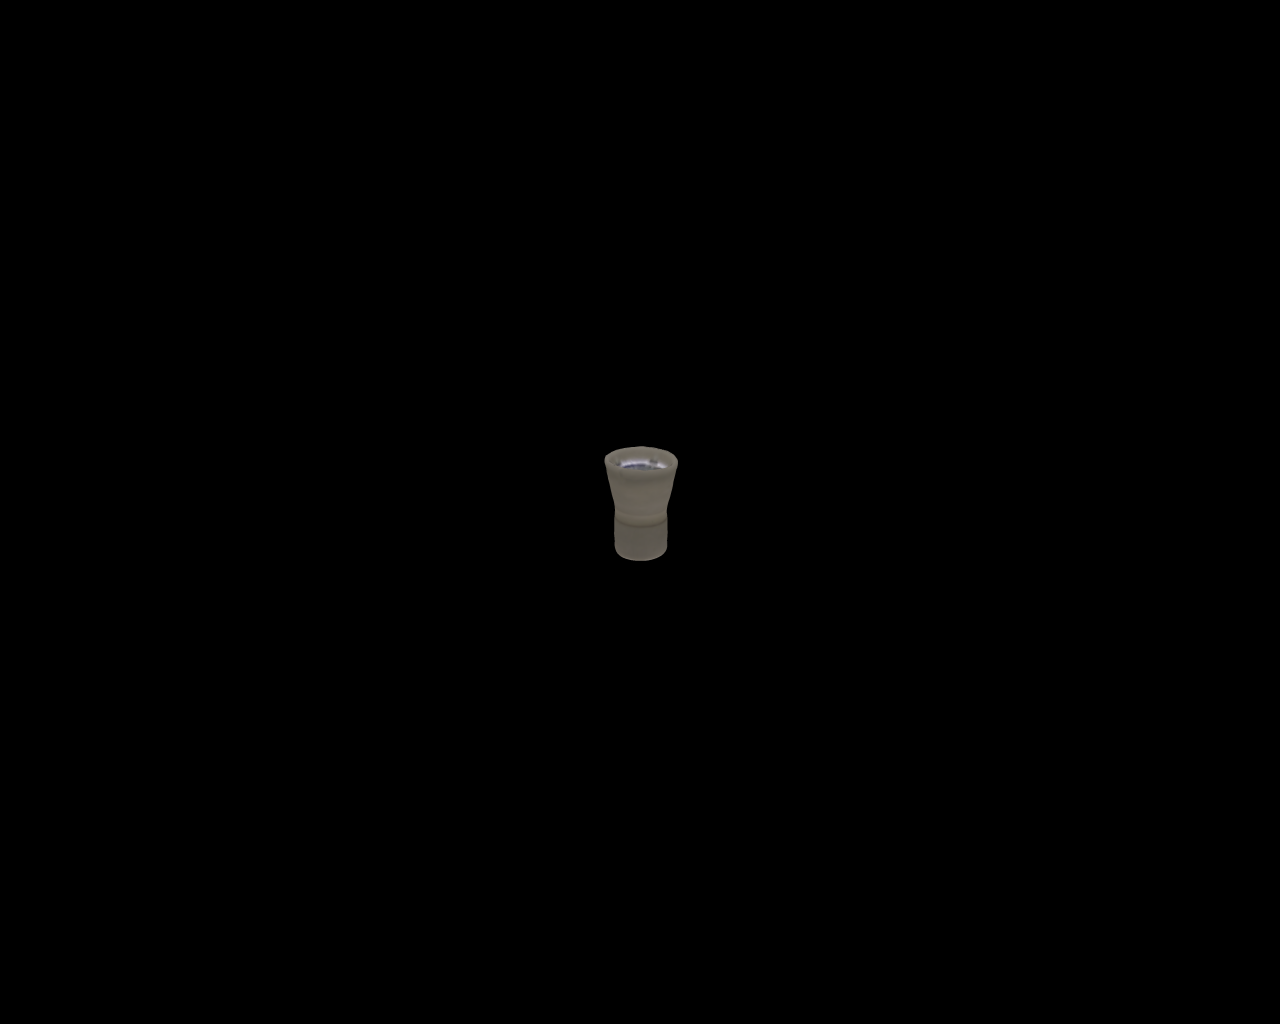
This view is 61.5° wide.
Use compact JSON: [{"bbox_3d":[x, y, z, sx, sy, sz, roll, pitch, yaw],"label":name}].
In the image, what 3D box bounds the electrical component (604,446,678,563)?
[{"bbox_3d":[0.001,-0.003,0.650,0.044,0.065,0.044,0,23,0],"label":"electrical component"}]
